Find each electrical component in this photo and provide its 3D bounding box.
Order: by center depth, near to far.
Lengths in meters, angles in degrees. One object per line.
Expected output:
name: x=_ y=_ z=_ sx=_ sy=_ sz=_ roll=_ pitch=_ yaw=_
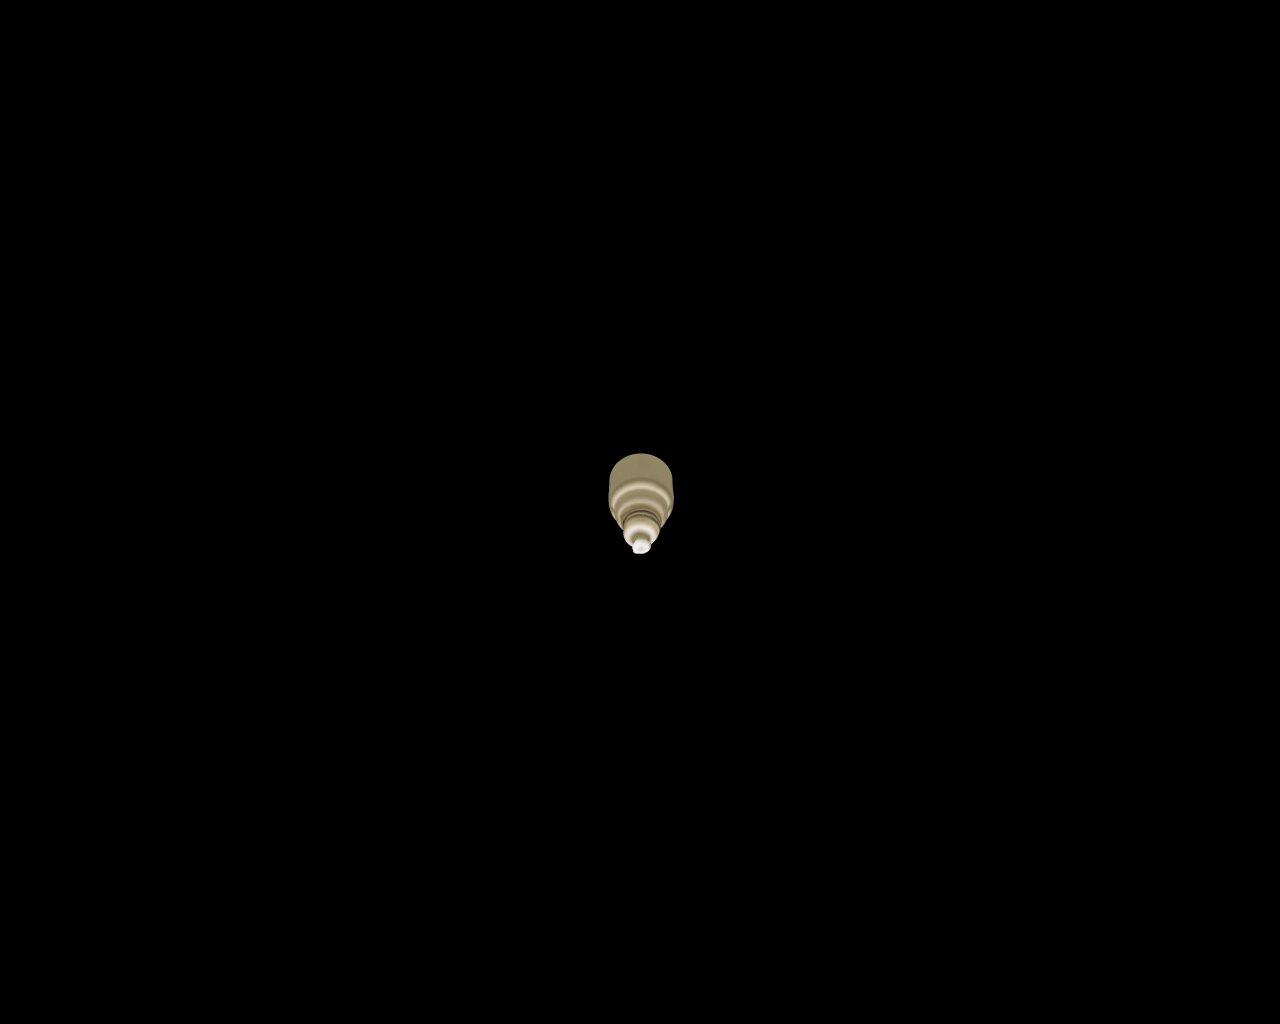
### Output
electrical component: x=0.001 y=-0.003 z=0.650 sx=0.040 sy=0.040 sz=0.078 roll=0 pitch=37 yaw=0
